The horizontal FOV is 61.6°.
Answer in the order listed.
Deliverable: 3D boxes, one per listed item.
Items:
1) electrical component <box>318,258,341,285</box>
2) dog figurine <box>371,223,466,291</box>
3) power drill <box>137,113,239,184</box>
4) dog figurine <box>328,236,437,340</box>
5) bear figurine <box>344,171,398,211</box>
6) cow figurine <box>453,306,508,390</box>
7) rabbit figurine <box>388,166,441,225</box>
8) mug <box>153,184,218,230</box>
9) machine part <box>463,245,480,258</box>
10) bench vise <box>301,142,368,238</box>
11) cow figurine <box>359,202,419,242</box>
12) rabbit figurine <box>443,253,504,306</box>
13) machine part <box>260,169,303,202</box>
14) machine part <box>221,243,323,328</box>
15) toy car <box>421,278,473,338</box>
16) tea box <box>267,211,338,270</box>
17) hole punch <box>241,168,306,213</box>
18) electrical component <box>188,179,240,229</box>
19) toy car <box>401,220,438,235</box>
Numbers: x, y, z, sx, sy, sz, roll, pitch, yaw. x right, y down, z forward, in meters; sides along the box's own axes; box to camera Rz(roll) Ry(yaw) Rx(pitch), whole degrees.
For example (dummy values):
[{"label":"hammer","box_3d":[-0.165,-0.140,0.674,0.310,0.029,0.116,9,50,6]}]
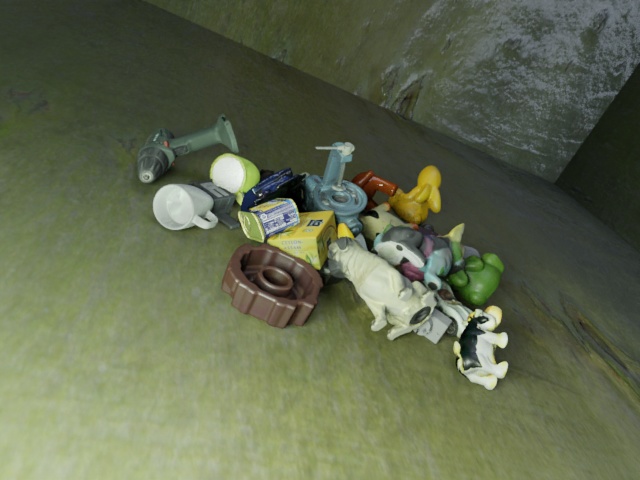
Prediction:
[{"label":"electrical component","box_3d":[0.020,0.056,1.069,0.102,0.045,0.078,-1,39,-47]},{"label":"dog figurine","box_3d":[0.225,0.015,1.135,0.191,0.108,0.219,51,46,-4]},{"label":"power drill","box_3d":[-0.278,-0.190,1.128,0.207,0.085,0.232,-23,29,-5]},{"label":"dog figurine","box_3d":[0.114,0.075,1.009,0.172,0.121,0.191,36,13,-50]},{"label":"bear figurine","box_3d":[0.105,-0.112,1.403,0.132,0.120,0.196,35,27,8]},{"label":"cow figurine","box_3d":[0.300,0.189,1.022,0.098,0.068,0.167,19,47,-2]},{"label":"rabbit figurine","box_3d":[0.295,-0.137,1.581,0.122,0.173,0.162,26,20,-13]},{"label":"mug","box_3d":[-0.235,-0.060,0.997,0.110,0.080,0.107,27,15,10]},{"label":"machine part","box_3d":[0.326,0.042,1.374,0.243,0.079,0.079,11,29,-31]},{"label":"bench vise","box_3d":[0.029,-0.124,1.189,0.129,0.240,0.224,-9,47,-20]},{"label":"cow figurine","box_3d":[0.164,-0.002,1.254,0.127,0.085,0.195,-21,46,-28]},{"label":"rabbit figurine","box_3d":[0.324,0.074,1.269,0.170,0.121,0.159,42,46,-2]},{"label":"machine part","box_3d":[-0.097,-0.121,1.310,0.139,0.039,0.084,41,36,23]},{"label":"machine part","box_3d":[-0.081,0.076,0.915,0.179,0.056,0.179,21,26,-11]},{"label":"toy car","box_3d":[0.272,0.140,1.150,0.073,0.056,0.202,9,30,-36]},{"label":"tea box","box_3d":[-0.030,-0.001,1.059,0.098,0.068,0.170,-4,18,13]},{"label":"hole punch","box_3d":[-0.103,-0.092,1.125,0.142,0.115,0.092,-32,54,-32]},{"label":"electrical component","box_3d":[-0.209,-0.073,1.087,0.119,0.047,0.075,36,26,21]},{"label":"toy car","box_3d":[0.230,-0.019,1.423,0.202,0.053,0.089,17,34,-16]}]
